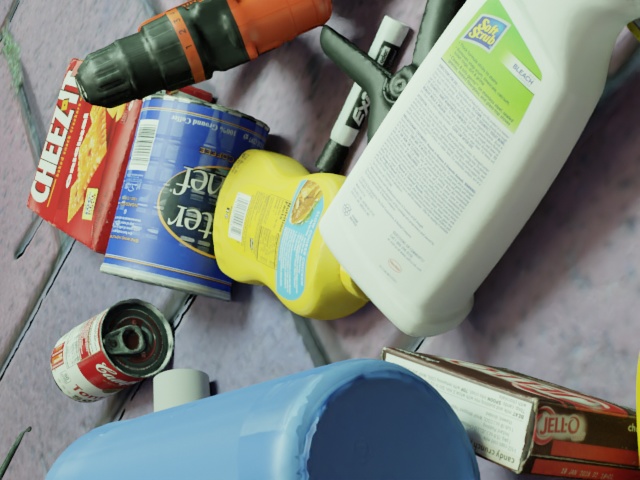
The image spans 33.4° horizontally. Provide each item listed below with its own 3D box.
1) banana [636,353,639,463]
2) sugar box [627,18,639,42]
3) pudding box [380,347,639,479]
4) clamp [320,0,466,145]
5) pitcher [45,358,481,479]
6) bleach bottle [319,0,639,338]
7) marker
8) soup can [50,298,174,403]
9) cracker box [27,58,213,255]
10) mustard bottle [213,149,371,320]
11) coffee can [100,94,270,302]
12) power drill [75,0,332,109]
[{"bbox_3d":[0.153,0.112,0.448,0.037,0.069,0.198,-7,76,26],"label":"banana"},{"bbox_3d":[0.182,-0.147,0.527,0.093,0.048,0.176,-52,37,31],"label":"sugar box"},{"bbox_3d":[0.093,0.085,0.518,0.114,0.089,0.039,9,85,56],"label":"pudding box"},{"bbox_3d":[0.052,-0.095,0.683,0.120,0.039,0.171,-21,62,42],"label":"clamp"},{"bbox_3d":[-0.044,0.141,0.518,0.243,0.144,0.149,-28,53,50],"label":"pitcher"},{"bbox_3d":[0.096,-0.066,0.548,0.103,0.067,0.251,49,128,20],"label":"bleach bottle"},{"bbox_3d":[0.028,-0.097,0.745,0.020,0.020,0.121,45,113,52],"label":"marker"},{"bbox_3d":[-0.180,0.097,0.916,0.102,0.068,0.068,-29,54,47],"label":"soup can"},{"bbox_3d":[-0.198,-0.080,1.008,0.214,0.072,0.164,22,95,56],"label":"cracker box"},{"bbox_3d":[-0.004,0.001,0.715,0.192,0.058,0.096,24,102,55],"label":"mustard bottle"},{"bbox_3d":[-0.104,-0.031,0.829,0.103,0.102,0.140,6,82,55],"label":"coffee can"},{"bbox_3d":[-0.093,-0.148,0.793,0.188,0.184,0.057,-137,26,-73],"label":"power drill"}]
